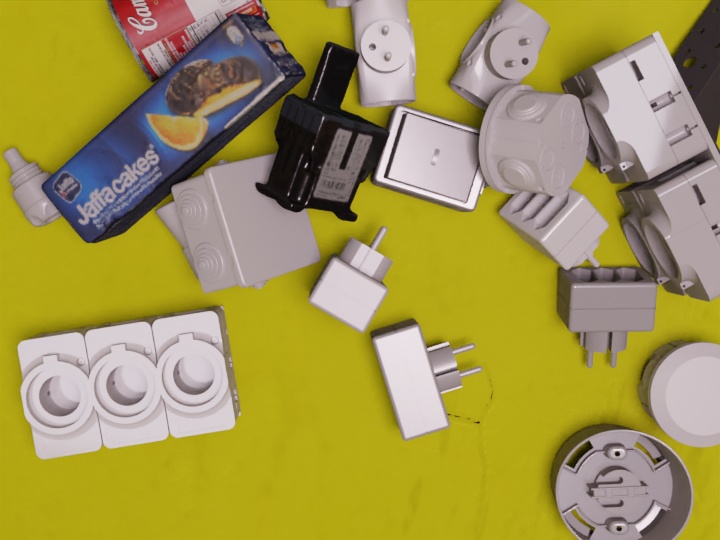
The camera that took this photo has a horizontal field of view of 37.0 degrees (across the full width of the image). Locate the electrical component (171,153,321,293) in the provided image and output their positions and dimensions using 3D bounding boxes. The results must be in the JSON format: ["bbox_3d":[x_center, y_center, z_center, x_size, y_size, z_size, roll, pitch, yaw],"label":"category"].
[{"bbox_3d":[-0.085,-0.035,0.800,0.048,0.100,0.099,-14,94,39],"label":"electrical component"}]

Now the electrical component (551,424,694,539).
[{"bbox_3d":[0.199,0.168,0.833,0.099,0.064,0.099,0,93,-2],"label":"electrical component"}]

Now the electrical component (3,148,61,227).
[{"bbox_3d":[-0.251,-0.065,0.822,0.035,0.035,0.061,-34,91,0],"label":"electrical component"}]

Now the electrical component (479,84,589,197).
[{"bbox_3d":[0.127,-0.093,0.784,0.051,0.080,0.080,14,93,39],"label":"electrical component"}]

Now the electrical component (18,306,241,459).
[{"bbox_3d":[-0.173,0.084,0.819,0.150,0.061,0.089,-9,93,-1],"label":"electrical component"}]

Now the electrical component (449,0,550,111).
[{"bbox_3d":[0.109,-0.161,0.805,0.044,0.079,0.077,32,92,-12],"label":"electrical component"}]

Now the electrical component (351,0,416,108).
[{"bbox_3d":[0.019,-0.164,0.802,0.044,0.079,0.077,-6,93,-1],"label":"electrical component"}]

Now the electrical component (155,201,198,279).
[{"bbox_3d":[-0.123,-0.026,0.825,0.044,0.044,0.065,-26,98,0],"label":"electrical component"}]

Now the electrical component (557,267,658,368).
[{"bbox_3d":[0.190,0.040,0.836,0.066,0.047,0.076,-1,106,-2],"label":"electrical component"}]

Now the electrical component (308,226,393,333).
[{"bbox_3d":[0.000,0.000,0.809,0.047,0.083,0.075,30,92,-3],"label":"electrical component"}]

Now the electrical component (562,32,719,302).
[{"bbox_3d":[0.221,-0.072,0.801,0.060,0.105,0.186,-28,93,0],"label":"electrical component"}]

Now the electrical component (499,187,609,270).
[{"bbox_3d":[0.158,-0.028,0.826,0.047,0.066,0.077,-47,122,1],"label":"electrical component"}]

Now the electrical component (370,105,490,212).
[{"bbox_3d":[0.062,-0.082,0.817,0.096,0.061,0.061,17,92,-3],"label":"electrical component"}]

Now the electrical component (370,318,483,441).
[{"bbox_3d":[0.056,0.078,0.833,0.076,0.047,0.083,-17,93,-1],"label":"electrical component"}]

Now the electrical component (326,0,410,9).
[{"bbox_3d":[0.004,-0.243,0.814,0.066,0.047,0.076,-5,92,-1],"label":"electrical component"}]

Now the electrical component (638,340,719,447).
[{"bbox_3d":[0.260,0.094,0.838,0.080,0.051,0.080,0,93,-2],"label":"electrical component"}]
